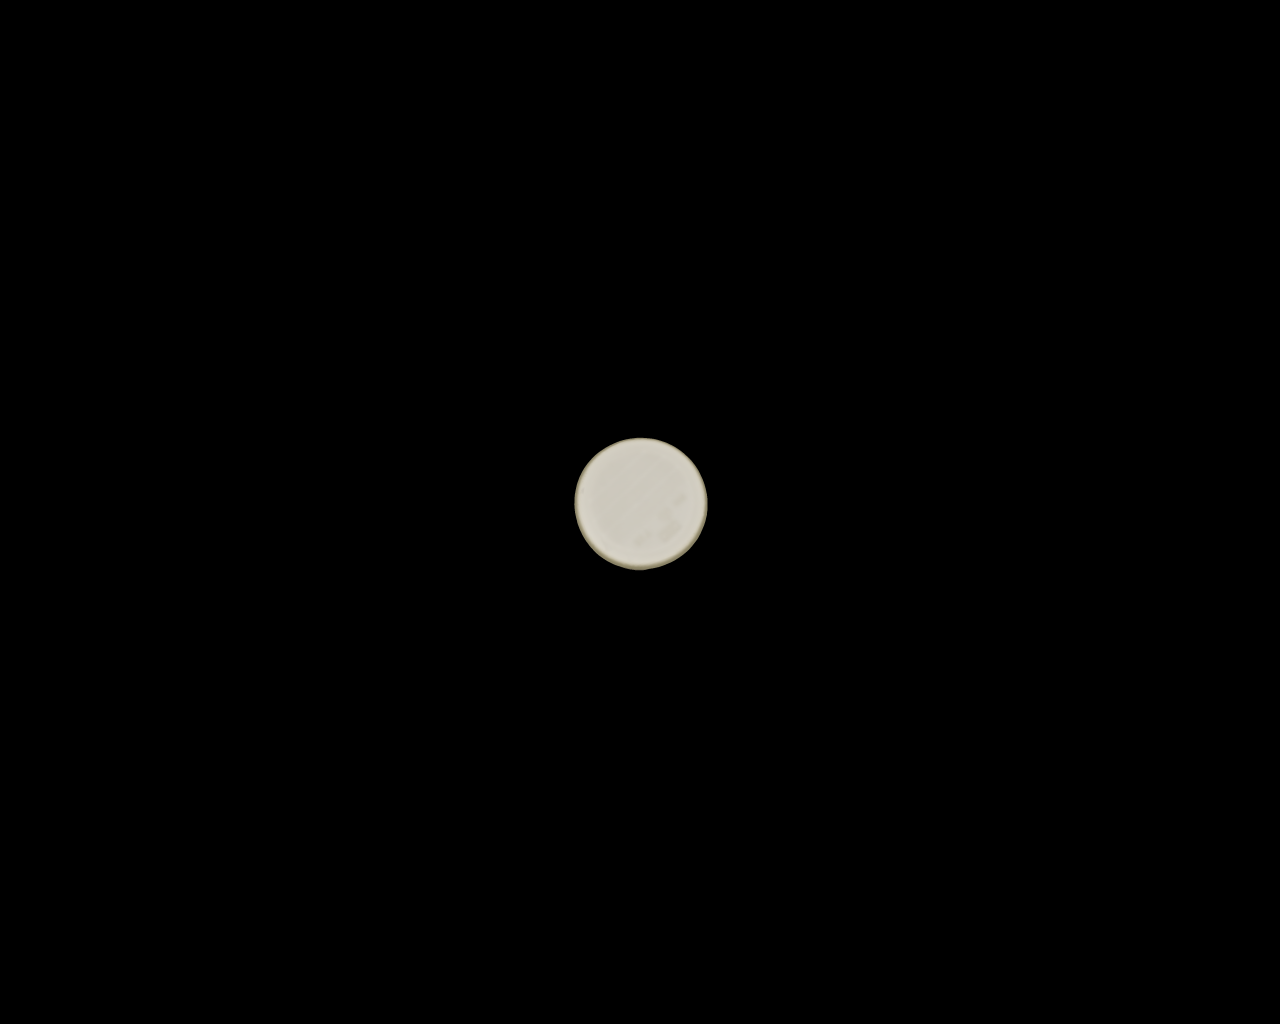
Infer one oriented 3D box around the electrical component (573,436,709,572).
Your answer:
[{"bbox_3d":[0.001,-0.003,0.650,0.080,0.080,0.051,0,-9,0],"label":"electrical component"}]
